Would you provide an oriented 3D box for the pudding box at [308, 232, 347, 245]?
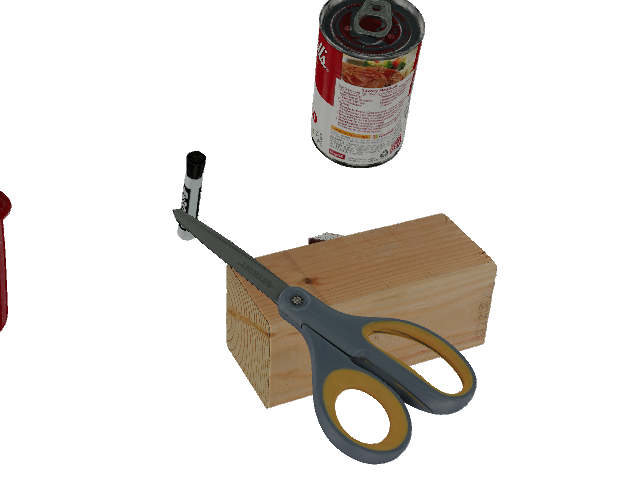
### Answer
[{"bbox_3d":[0.040,0.044,1.146,0.114,0.090,0.039,10,20,35],"label":"pudding box"}]

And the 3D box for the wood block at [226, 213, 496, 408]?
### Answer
[{"bbox_3d":[0.033,0.054,0.895,0.205,0.090,0.091,-13,37,-22],"label":"wood block"}]

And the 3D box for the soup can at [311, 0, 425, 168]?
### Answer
[{"bbox_3d":[0.030,-0.106,0.714,0.068,0.068,0.102,0,-39,-5],"label":"soup can"}]

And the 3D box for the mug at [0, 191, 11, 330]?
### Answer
[{"bbox_3d":[-0.239,0.021,0.634,0.093,0.081,0.117,17,28,26],"label":"mug"}]

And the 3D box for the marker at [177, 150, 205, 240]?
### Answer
[{"bbox_3d":[-0.128,-0.044,1.058,0.020,0.020,0.121,0,-39,-13],"label":"marker"}]

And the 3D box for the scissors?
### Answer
[{"bbox_3d":[-0.015,0.052,0.578,0.202,0.096,0.016,24,-38,12],"label":"scissors"}]
